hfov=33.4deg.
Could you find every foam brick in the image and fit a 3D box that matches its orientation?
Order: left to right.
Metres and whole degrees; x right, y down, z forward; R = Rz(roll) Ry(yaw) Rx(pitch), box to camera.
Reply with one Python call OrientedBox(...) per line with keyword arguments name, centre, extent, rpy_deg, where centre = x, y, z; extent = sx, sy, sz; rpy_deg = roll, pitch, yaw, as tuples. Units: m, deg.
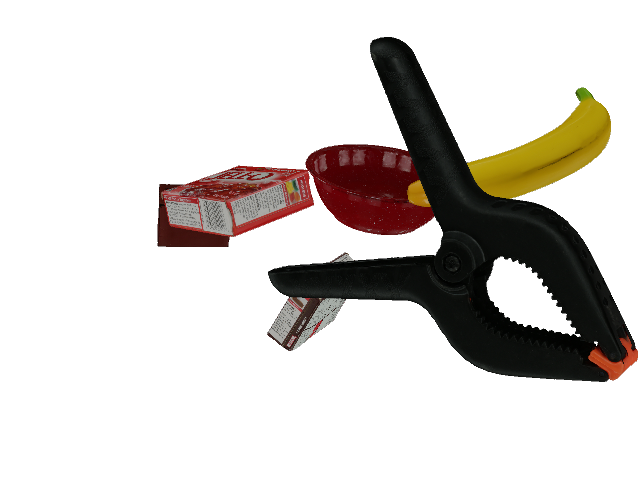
OrientedBox(name="foam brick", centre=(-0.136, -0.027, 1.147), extent=(0.078, 0.051, 0.053), rpy_deg=(1, 27, -9))

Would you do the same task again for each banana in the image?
OrientedBox(name="banana", centre=(0.161, -0.064, 0.828), extent=(0.197, 0.037, 0.070), rpy_deg=(-28, 26, -24))

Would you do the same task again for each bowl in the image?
OrientedBox(name="bowl", centre=(0.062, -0.048, 1.110), extent=(0.162, 0.055, 0.162), rpy_deg=(6, 23, -3))

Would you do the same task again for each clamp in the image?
OrientedBox(name="clamp", centre=(0.076, -0.002, 0.566), extent=(0.210, 0.165, 0.036), rpy_deg=(29, 25, 25))

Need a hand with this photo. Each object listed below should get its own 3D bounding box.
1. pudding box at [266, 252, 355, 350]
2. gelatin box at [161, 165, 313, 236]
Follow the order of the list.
OrientedBox(name="pudding box", centre=(-0.004, 0.071, 1.255), extent=(0.039, 0.090, 0.113), rpy_deg=(38, 33, 13))
OrientedBox(name="gelatin box", centre=(-0.061, -0.031, 0.767), extent=(0.073, 0.030, 0.089), rpy_deg=(-22, 19, -34))
